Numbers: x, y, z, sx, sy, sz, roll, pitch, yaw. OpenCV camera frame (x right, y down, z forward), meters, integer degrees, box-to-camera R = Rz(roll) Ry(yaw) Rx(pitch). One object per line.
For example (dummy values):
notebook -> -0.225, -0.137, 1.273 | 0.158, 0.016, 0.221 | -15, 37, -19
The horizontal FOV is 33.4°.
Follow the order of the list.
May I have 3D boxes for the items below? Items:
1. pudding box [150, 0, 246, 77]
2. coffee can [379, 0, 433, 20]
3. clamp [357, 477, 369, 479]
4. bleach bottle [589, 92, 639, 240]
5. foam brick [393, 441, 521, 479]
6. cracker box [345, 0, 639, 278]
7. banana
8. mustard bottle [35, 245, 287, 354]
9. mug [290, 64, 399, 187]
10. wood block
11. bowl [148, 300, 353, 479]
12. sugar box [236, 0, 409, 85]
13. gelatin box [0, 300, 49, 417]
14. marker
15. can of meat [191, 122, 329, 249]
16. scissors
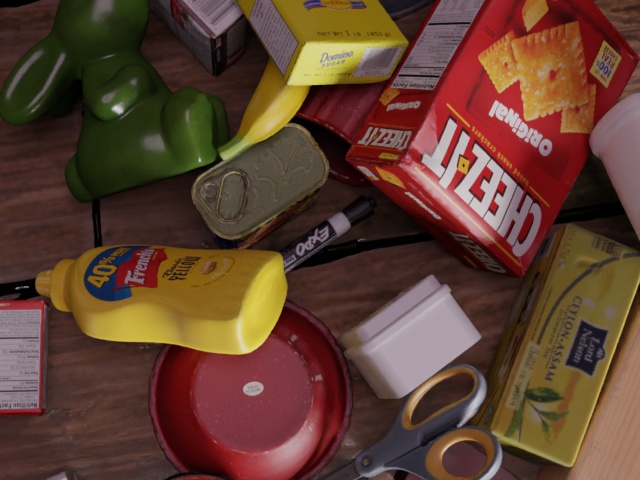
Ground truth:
pudding box -> -0.108, -0.194, 0.852 | 0.039, 0.090, 0.113 | -41, 85, -10
coffee can -> 0.050, -0.265, 0.869 | 0.102, 0.103, 0.140 | -27, 82, -8
clamp -> 0.003, 0.252, 0.800 | 0.171, 0.039, 0.120 | -26, 72, -9
bleach bottle -> 0.273, 0.010, 0.756 | 0.102, 0.068, 0.251 | 15, 46, -25
foam brick -> 0.105, 0.183, 0.813 | 0.078, 0.051, 0.053 | 35, 78, 3
cracker box -> 0.140, -0.103, 0.821 | 0.164, 0.072, 0.213 | 38, 75, -33
banana -> -0.032, -0.142, 0.823 | 0.070, 0.037, 0.197 | -6, 46, 19
mustard bottle -> -0.128, 0.039, 0.800 | 0.192, 0.096, 0.058 | 3, 123, 20
mug -> 0.035, -0.095, 0.842 | 0.117, 0.093, 0.081 | 31, 73, 7
wood block -> 0.245, 0.136, 0.811 | 0.091, 0.090, 0.206 | 27, 79, 2
bowl -> -0.052, 0.117, 0.813 | 0.162, 0.055, 0.162 | 1, 79, -4
sugar box -> -0.016, -0.190, 0.800 | 0.093, 0.048, 0.176 | -7, 54, -33
gelatin box -> -0.247, 0.091, 0.818 | 0.073, 0.030, 0.089 | -1, 79, -5
marker -> -0.006, 0.001, 0.857 | 0.121, 0.020, 0.020 | -34, 83, -9
can of meat -> -0.046, -0.036, 0.828 | 0.102, 0.084, 0.057 | -34, 83, -9
scissors -> 0.051, 0.173, 0.775 | 0.202, 0.016, 0.096 | -44, 54, 12
